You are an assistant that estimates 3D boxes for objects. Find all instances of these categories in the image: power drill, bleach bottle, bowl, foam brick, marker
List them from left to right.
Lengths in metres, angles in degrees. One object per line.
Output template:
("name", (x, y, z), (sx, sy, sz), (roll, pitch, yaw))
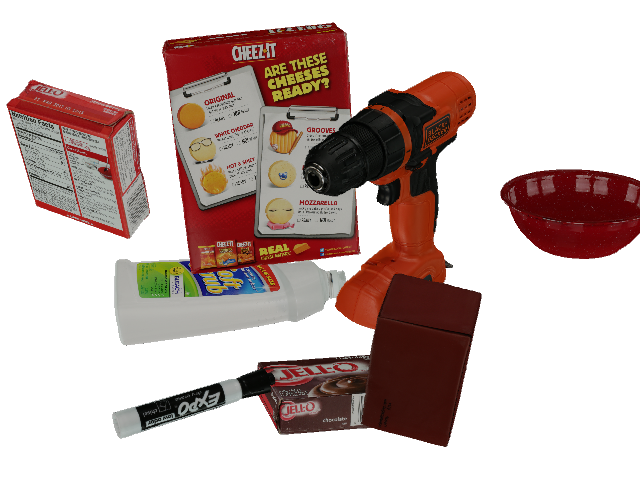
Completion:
("marker", (-0.089, 0.115, 0.767), (0.121, 0.020, 0.020), (-14, 6, -23))
("bleach bottle", (-0.098, 0.056, 1.180), (0.250, 0.068, 0.102), (-6, 36, -5))
("power drill", (0.052, -0.024, 0.837), (0.057, 0.188, 0.184), (29, 43, 32))
("foam brick", (0.057, 0.067, 0.604), (0.053, 0.078, 0.051), (13, 31, 10))
("bowl", (0.267, -0.024, 1.105), (0.162, 0.055, 0.162), (-2, 23, 0))

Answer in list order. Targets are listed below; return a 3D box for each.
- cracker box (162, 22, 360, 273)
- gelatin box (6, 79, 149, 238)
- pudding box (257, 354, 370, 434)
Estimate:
("cracker box", (-0.053, -0.086, 0.996), (0.164, 0.214, 0.072), (-7, 21, -6))
("gelatin box", (-0.148, -0.050, 0.663), (0.073, 0.089, 0.030), (18, 49, 18))
("pudding box", (0.006, 0.136, 0.958), (0.113, 0.039, 0.090), (0, 15, -16))
